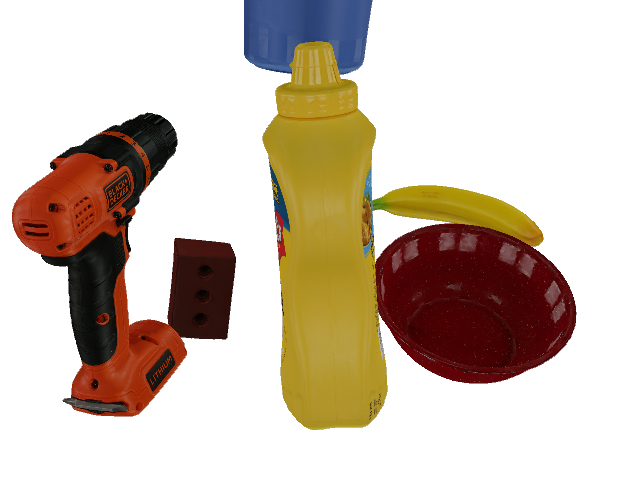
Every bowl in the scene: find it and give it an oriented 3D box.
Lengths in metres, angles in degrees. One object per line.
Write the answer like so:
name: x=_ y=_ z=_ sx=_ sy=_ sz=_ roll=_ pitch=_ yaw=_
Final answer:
bowl: x=0.117 y=0.060 z=0.847 sx=0.162 sy=0.055 sz=0.162 roll=4 pitch=42 yaw=-4

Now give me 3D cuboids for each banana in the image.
banana: x=0.148 y=-0.028 z=1.136 sx=0.198 sy=0.037 sz=0.069 roll=10 pitch=39 yaw=26

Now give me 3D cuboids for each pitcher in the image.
pitcher: x=0.000 y=-0.267 z=0.909 sx=0.145 sy=0.243 sz=0.149 roll=6 pitch=17 yaw=7

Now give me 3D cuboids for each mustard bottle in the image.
mustard bottle: x=0.003 y=-0.006 z=0.554 sx=0.058 sy=0.192 sz=0.096 roll=-3 pitch=19 yaw=2

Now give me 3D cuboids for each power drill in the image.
power drill: x=-0.143 y=0.016 z=0.765 sx=0.057 sy=0.188 sz=0.184 roll=2 pitch=25 yaw=21

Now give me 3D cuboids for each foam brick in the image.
foam brick: x=-0.107 y=0.043 z=0.954 sx=0.053 sy=0.078 sz=0.051 roll=4 pitch=14 yaw=-12
